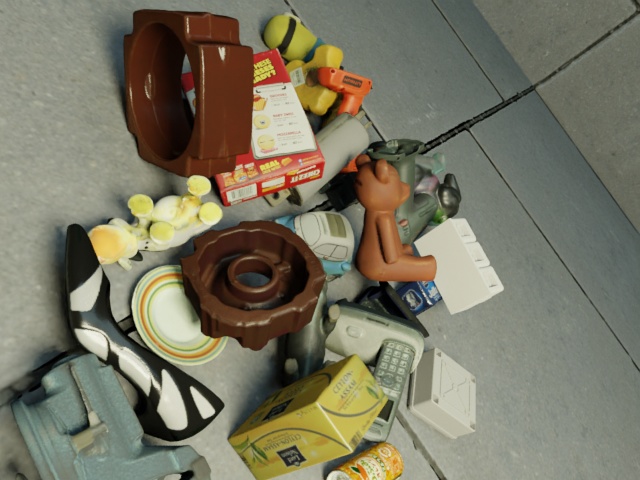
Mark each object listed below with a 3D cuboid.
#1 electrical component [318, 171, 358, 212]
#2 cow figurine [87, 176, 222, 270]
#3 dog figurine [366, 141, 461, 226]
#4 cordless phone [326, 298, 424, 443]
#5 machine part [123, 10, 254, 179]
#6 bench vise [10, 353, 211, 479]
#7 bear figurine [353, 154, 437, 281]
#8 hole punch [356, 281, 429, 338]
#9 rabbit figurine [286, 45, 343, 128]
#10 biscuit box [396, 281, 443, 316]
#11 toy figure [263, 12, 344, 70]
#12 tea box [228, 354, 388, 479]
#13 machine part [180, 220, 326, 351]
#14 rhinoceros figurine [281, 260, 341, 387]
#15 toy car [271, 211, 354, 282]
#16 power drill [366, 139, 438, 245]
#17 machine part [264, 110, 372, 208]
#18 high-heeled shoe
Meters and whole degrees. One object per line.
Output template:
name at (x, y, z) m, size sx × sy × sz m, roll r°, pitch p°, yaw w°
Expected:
electrical component at (0.051, -0.091, 0.990) m, size 0.048 × 0.075 × 0.119 m, roll 58°, pitch 34°, yaw 5°
cow figurine at (-0.210, -0.014, 0.666) m, size 0.167 × 0.098 × 0.068 m, roll -26°, pitch 85°, yaw -33°
dog figurine at (0.179, -0.116, 1.119) m, size 0.219 × 0.108 × 0.191 m, roll -3°, pitch 68°, yaw -42°
cordless phone at (0.062, 0.189, 0.785) m, size 0.147 × 0.088 × 0.184 m, roll 17°, pitch 86°, yaw 6°
machine part at (-0.175, -0.193, 0.708) m, size 0.087 × 0.201 × 0.201 m, roll -17°, pitch 119°, yaw -41°
bench vise at (-0.223, 0.225, 0.449) m, size 0.240 × 0.129 × 0.223 m, roll -25°, pitch 90°, yaw -31°
bear figurine at (0.113, -0.037, 0.860) m, size 0.132 × 0.120 × 0.195 m, roll -1°, pitch 100°, yaw -21°
hole punch at (0.110, 0.131, 0.890) m, size 0.142 × 0.092 × 0.116 m, roll 48°, pitch 6°, yaw -1°
rabbit figurine at (0.029, -0.292, 1.093) m, size 0.173 × 0.122 × 0.162 m, roll 10°, pitch 56°, yaw -64°
biscuit box at (0.224, 0.084, 1.045) m, size 0.202 × 0.063 × 0.059 m, roll -23°, pitch 78°, yaw -51°
toy figure at (-0.036, -0.397, 1.127) m, size 0.180 × 0.082 × 0.089 m, roll 40°, pitch 38°, yaw -20°
tea box at (-0.016, 0.207, 0.622) m, size 0.068 × 0.169 × 0.098 m, roll 55°, pitch 37°, yaw 0°
machine part at (-0.083, 0.051, 0.671) m, size 0.179 × 0.056 × 0.179 m, roll 6°, pitch 44°, yaw -6°
rhinoceros figurine at (-0.016, 0.113, 0.745) m, size 0.073 × 0.112 × 0.190 m, roll 3°, pitch 69°, yaw -7°
toy car at (-0.002, -0.003, 0.849) m, size 0.161 × 0.103 × 0.109 m, roll 14°, pitch 52°, yaw -41°
power drill at (0.136, -0.069, 0.976) m, size 0.232 × 0.086 × 0.207 m, roll -31°, pitch 119°, yaw -40°
machine part at (0.002, -0.138, 0.914) m, size 0.243 × 0.079 × 0.079 m, roll -43°, pitch 97°, yaw -20°
high-heeled shoe at (-0.189, 0.097, 0.580) m, size 0.145 × 0.086 × 0.248 m, roll -8°, pitch 85°, yaw -26°
